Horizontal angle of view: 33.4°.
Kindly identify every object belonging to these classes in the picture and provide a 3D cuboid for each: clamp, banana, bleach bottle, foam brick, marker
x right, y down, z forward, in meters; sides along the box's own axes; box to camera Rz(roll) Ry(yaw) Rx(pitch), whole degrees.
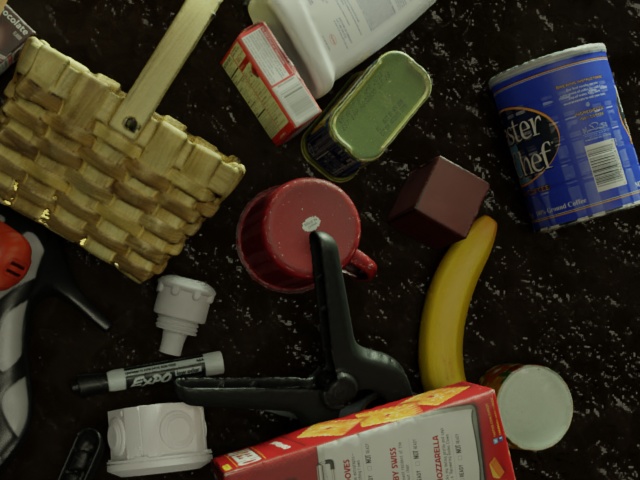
[{"bbox_3d":[-0.001,0.116,0.830,0.164,0.036,0.210,-41,115,-4],"label":"clamp"},{"bbox_3d":[0.117,0.077,0.901,0.070,0.037,0.198,-3,75,15],"label":"banana"},{"bbox_3d":[0.065,-0.225,0.917,0.250,0.068,0.102,-35,105,-19],"label":"bleach bottle"},{"bbox_3d":[-0.213,0.227,0.773,0.120,0.039,0.171,-1,103,-53],"label":"clamp"},{"bbox_3d":[0.098,-0.030,0.896,0.051,0.078,0.053,29,77,-8],"label":"foam brick"},{"bbox_3d":[-0.137,0.108,0.850,0.121,0.020,0.020,-8,86,-15],"label":"marker"}]

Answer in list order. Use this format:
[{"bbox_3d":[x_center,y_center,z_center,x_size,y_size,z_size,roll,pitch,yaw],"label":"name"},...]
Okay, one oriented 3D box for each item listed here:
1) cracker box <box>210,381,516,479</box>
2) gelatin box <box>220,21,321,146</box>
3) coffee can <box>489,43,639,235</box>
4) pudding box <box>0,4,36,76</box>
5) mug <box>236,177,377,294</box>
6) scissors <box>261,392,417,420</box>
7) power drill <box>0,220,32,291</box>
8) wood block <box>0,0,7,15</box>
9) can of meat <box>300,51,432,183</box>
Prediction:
[{"bbox_3d":[0.042,0.214,0.797,0.213,0.072,0.164,-15,92,-14],"label":"cracker box"},{"bbox_3d":[-0.041,-0.127,0.873,0.030,0.073,0.089,-33,92,-16],"label":"gelatin box"},{"bbox_3d":[0.214,-0.086,0.918,0.102,0.103,0.140,-16,88,-16],"label":"coffee can"},{"bbox_3d":[-0.293,-0.167,0.830,0.113,0.039,0.090,45,75,-7],"label":"pudding box"},{"bbox_3d":[-0.006,0.001,0.863,0.117,0.082,0.093,32,77,-9],"label":"mug"},{"bbox_3d":[0.002,0.164,0.882,0.201,0.016,0.096,0,84,-14],"label":"scissors"},{"bbox_3d":[-0.320,0.035,0.771,0.185,0.057,0.187,29,85,24],"label":"power drill"},{"bbox_3d":[-0.249,-0.260,0.798,0.090,0.091,0.206,24,64,-16],"label":"wood block"},{"bbox_3d":[0.038,-0.103,0.885,0.057,0.084,0.102,40,76,-7],"label":"can of meat"}]
